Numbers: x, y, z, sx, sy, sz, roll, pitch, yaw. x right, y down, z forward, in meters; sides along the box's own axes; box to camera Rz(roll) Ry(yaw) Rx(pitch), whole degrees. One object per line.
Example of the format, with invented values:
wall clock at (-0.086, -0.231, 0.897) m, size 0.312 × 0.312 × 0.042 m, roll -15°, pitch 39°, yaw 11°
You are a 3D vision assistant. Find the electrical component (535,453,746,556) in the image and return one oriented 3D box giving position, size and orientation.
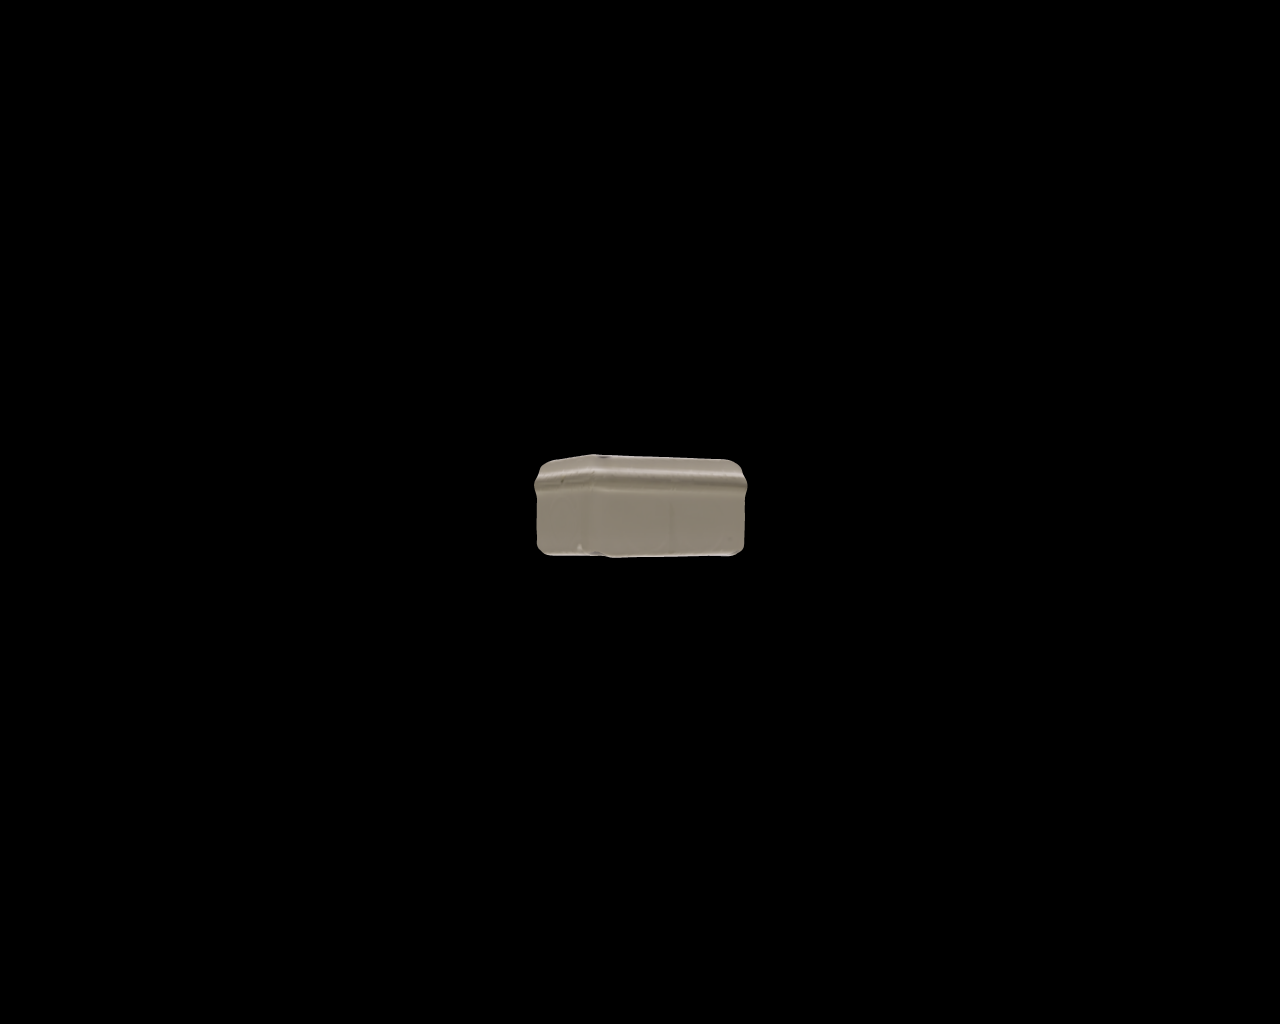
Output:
electrical component at (0.001, -0.003, 0.650) m, size 0.113 × 0.057 × 0.078 m, roll 1°, pitch -2°, yaw -34°
